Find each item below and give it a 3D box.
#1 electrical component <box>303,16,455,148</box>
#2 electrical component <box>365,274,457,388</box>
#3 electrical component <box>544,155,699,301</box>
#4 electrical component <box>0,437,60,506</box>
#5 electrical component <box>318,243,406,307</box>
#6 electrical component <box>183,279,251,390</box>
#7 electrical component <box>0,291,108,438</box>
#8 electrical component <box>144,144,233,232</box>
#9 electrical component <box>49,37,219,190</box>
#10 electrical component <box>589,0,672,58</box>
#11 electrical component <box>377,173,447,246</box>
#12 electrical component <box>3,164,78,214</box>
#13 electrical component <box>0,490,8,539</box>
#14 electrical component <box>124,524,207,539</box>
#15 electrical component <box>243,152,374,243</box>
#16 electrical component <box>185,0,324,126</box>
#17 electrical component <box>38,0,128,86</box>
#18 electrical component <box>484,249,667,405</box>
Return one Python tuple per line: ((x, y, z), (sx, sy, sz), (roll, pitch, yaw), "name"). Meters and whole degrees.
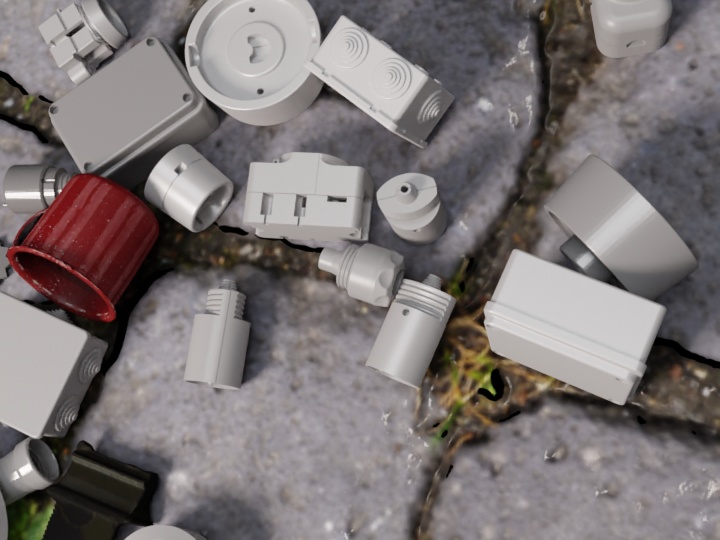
((0.018, -0.141, 0.809), (0.100, 0.100, 0.048), (39, 100, 16), "electrical component")
((0.040, 0.041, 0.791), (0.043, 0.043, 0.081), (22, 82, 15), "electrical component")
((0.175, -0.021, 0.748), (0.060, 0.108, 0.108), (-43, 73, 6), "electrical component")
((-0.262, 0.156, 0.826), (0.046, 0.040, 0.040), (-31, 74, 8), "electrical component")
((0.000, 0.000, 0.808), (0.062, 0.043, 0.043), (18, 81, 16), "electrical component")
((-0.106, 0.047, 0.818), (0.043, 0.043, 0.081), (6, 79, 12), "electrical component")
((-0.256, 0.076, 0.837), (0.100, 0.048, 0.099), (22, 82, 15), "electrical component")
((-0.133, -0.063, 0.843), (0.047, 0.055, 0.055), (37, 86, 13), "electrical component")
((-0.181, -0.123, 0.864), (0.113, 0.057, 0.078), (-35, 73, 2), "electrical component")
((0.201, -0.217, 0.810), (0.054, 0.059, 0.095), (-8, 76, 9), "electrical component")
((0.039, -0.048, 0.792), (0.043, 0.081, 0.043), (-2, 77, 10), "electrical component")
((-0.251, -0.066, 0.873), (0.078, 0.040, 0.040), (0, 77, 10), "electrical component")
((-0.323, 0.190, 0.798), (0.108, 0.060, 0.108), (2, 94, 29), "electrical component")
((-0.139, 0.225, 0.779), (0.080, 0.051, 0.080), (-2, 77, 10), "electrical component")
((-0.038, -0.055, 0.824), (0.089, 0.050, 0.055), (4, 79, 12), "electrical component")
((-0.077, -0.167, 0.852), (0.108, 0.060, 0.108), (-2, 77, 10), "electrical component")
((-0.228, -0.195, 0.896), (0.055, 0.048, 0.066), (-33, 73, 10), "electrical component")
((0.146, 0.041, 0.737), (0.109, 0.108, 0.056), (22, 80, 15), "electrical component")
